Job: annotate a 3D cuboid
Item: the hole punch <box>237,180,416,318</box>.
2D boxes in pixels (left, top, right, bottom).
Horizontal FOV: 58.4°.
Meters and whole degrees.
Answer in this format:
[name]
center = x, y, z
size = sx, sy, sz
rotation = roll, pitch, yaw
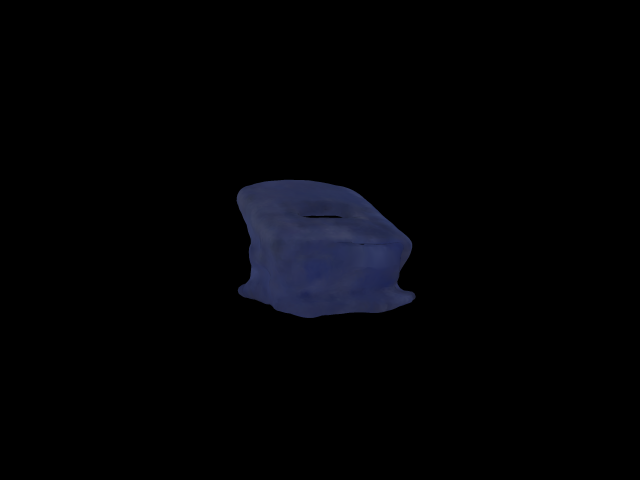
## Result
[hole punch]
center = 0.004, 0.001, 0.400
size = 0.109, 0.091, 0.100
rotation = -1, 3, -27
